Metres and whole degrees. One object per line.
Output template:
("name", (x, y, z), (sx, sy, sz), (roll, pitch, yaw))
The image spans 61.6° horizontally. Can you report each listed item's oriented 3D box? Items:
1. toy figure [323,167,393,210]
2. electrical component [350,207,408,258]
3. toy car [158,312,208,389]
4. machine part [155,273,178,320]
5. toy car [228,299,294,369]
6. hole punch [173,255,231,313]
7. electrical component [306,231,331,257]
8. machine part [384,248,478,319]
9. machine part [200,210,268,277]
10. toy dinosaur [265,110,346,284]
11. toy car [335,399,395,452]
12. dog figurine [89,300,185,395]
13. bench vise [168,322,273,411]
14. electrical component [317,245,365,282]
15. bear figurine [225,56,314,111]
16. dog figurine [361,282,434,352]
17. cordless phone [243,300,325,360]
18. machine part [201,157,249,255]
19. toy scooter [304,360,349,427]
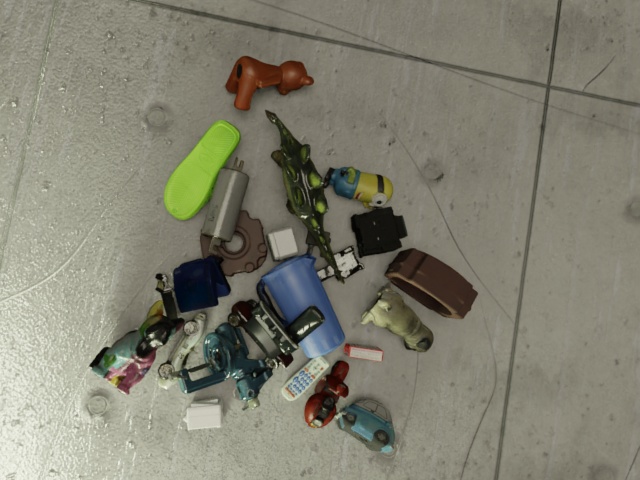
("toy figure", (0.102, -0.142, 1.389), (0.180, 0.082, 0.089), (20, 86, -2))
("electrical component", (0.155, -0.022, 1.390), (0.134, 0.058, 0.115), (-14, 85, -12))
("toy car", (-0.333, 0.268, 1.318), (0.056, 0.073, 0.201), (30, 84, 0))
("machine part", (-0.376, 0.150, 1.327), (0.039, 0.084, 0.138), (-17, 97, -34))
("toy car", (-0.146, 0.235, 1.331), (0.202, 0.089, 0.053), (48, 120, 2))
("hole punch", (-0.293, 0.109, 1.296), (0.142, 0.092, 0.115), (-13, 109, 22))
("electrical component", (-0.003, -0.004, 1.397), (0.063, 0.021, 0.094), (11, 84, -5))
("machine part", (0.272, 0.106, 1.327), (0.201, 0.201, 0.087), (36, 81, -2))
("machine part", (-0.218, 0.007, 1.358), (0.179, 0.056, 0.179), (0, 85, -5))
("toy dinosaur", (-0.036, -0.112, 1.314), (0.105, 0.198, 0.471), (-24, 87, -4))
("toy car", (0.124, 0.454, 1.347), (0.162, 0.109, 0.103), (32, 60, 8))
("dog figurine", (-0.428, 0.249, 1.275), (0.108, 0.192, 0.219), (46, 67, -15))
("bench vise", (-0.240, 0.315, 1.278), (0.240, 0.129, 0.223), (-9, 78, -42))
("electrical component", (0.048, 0.070, 1.384), (0.119, 0.048, 0.075), (-30, 89, -7))
("bear figurine", (-0.126, -0.405, 1.381), (0.196, 0.132, 0.120), (-2, 48, -34))
("dog figurine", (0.212, 0.206, 1.335), (0.191, 0.172, 0.121), (35, 94, 5))
("cordless phone", (-0.079, 0.182, 1.248), (0.146, 0.184, 0.089), (51, 38, 7))
("machine part", (-0.229, -0.084, 1.301), (0.079, 0.079, 0.243), (17, 82, -5))
("toy scooter", (0.023, 0.385, 1.316), (0.075, 0.135, 0.184), (30, 85, -5))
